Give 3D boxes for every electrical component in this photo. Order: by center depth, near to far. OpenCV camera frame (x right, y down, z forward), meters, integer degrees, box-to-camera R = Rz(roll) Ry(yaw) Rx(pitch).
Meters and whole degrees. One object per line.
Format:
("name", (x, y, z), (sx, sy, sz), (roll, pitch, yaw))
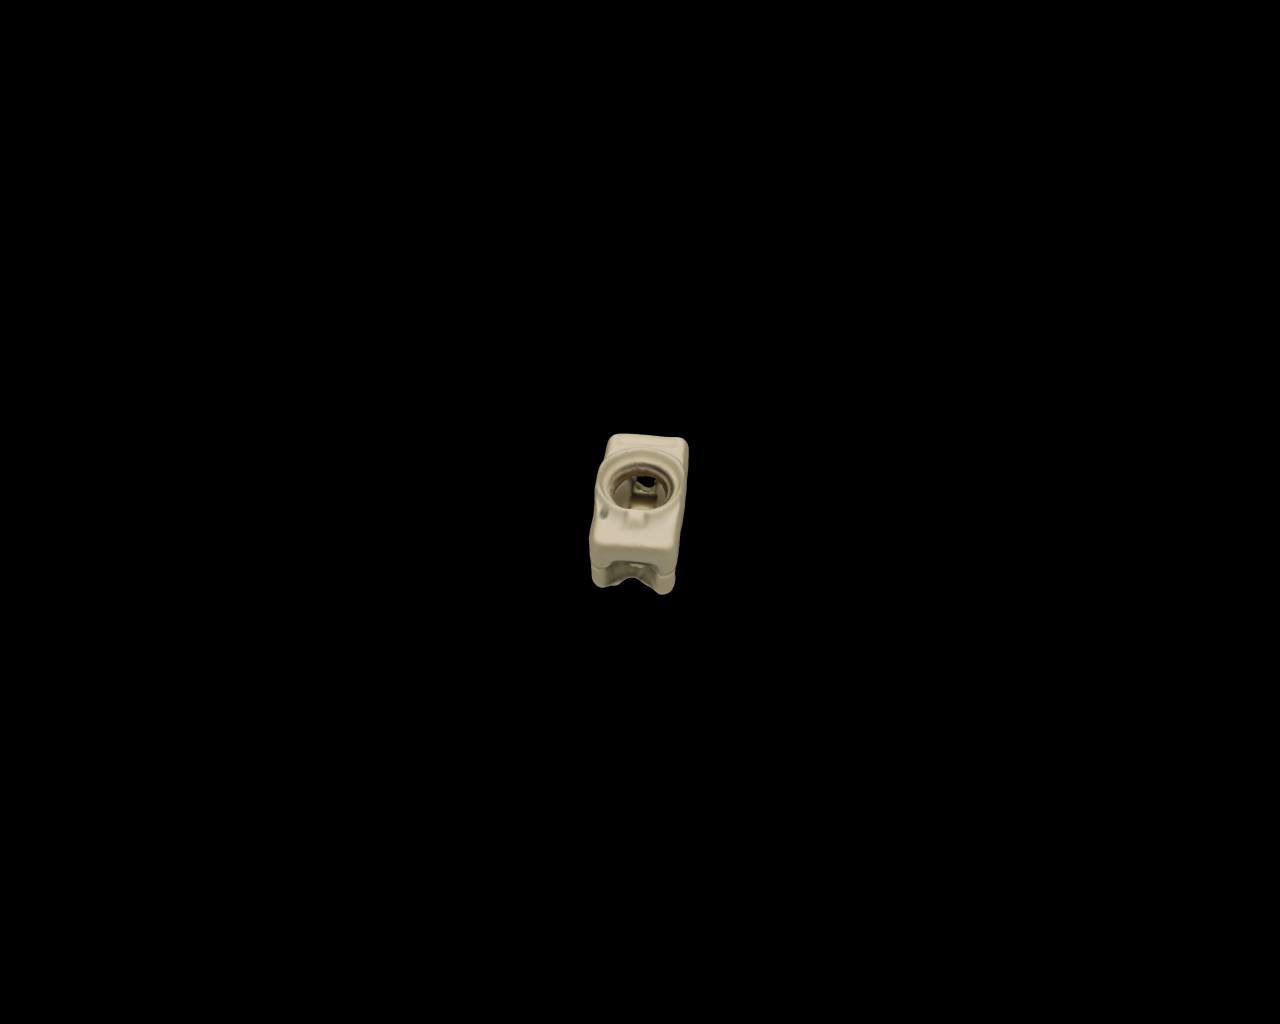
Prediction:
("electrical component", (0.001, -0.003, 0.650), (0.050, 0.090, 0.055), (5, -39, 5))
